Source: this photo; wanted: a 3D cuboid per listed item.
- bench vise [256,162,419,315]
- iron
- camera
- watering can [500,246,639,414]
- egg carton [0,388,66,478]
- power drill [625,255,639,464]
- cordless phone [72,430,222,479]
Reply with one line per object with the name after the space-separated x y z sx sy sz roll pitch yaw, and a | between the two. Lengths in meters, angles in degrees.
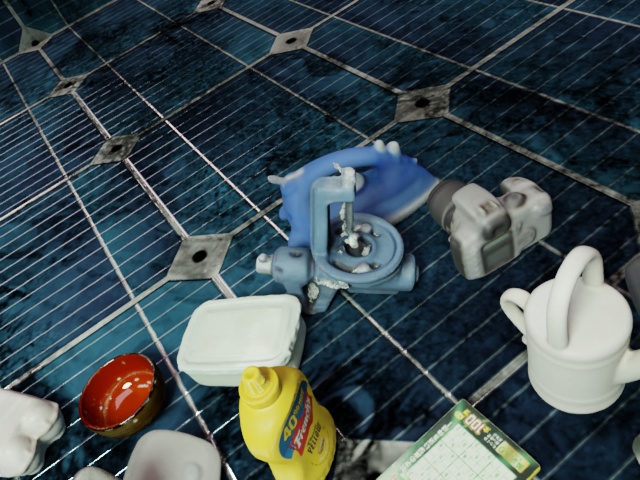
0.009 0.010 0.734 0.207 0.220 0.121 -22 43 2 | bench vise
0.051 -0.086 0.868 0.258 0.142 0.118 -23 43 1 | iron
0.219 -0.042 0.782 0.143 0.101 0.136 -30 43 -7 | camera
0.263 0.085 0.570 0.172 0.194 0.101 3 50 26 | watering can
-0.430 0.263 0.787 0.150 0.070 0.107 3 49 26 | egg carton
0.319 0.150 0.472 0.075 0.209 0.229 -21 43 4 | power drill
-0.183 0.257 0.601 0.094 0.185 0.147 -12 44 12 | cordless phone
